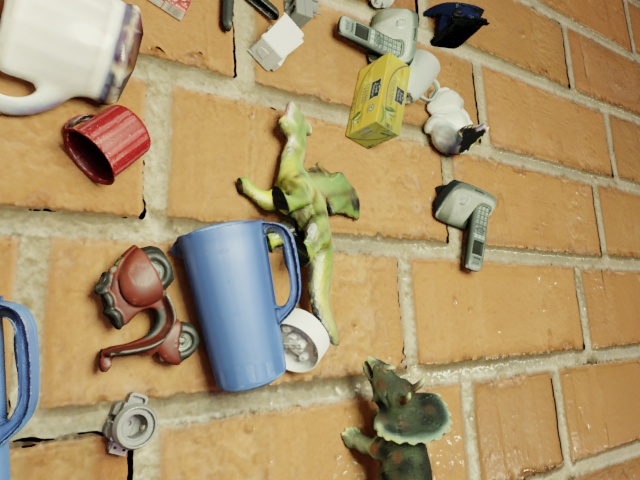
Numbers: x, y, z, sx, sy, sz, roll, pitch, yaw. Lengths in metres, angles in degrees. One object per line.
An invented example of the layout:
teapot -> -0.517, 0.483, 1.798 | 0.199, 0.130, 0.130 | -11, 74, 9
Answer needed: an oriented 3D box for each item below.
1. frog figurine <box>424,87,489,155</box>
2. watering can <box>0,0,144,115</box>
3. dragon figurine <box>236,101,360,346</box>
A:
frog figurine -> 0.292, -0.276, 1.191 | 0.138, 0.120, 0.162 | -22, 57, -28
watering can -> -0.353, -0.329, 0.706 | 0.223, 0.104, 0.348 | 16, 88, -31
dragon figurine -> 0.003, -0.046, 0.919 | 0.246, 0.121, 0.409 | -29, 98, -44
